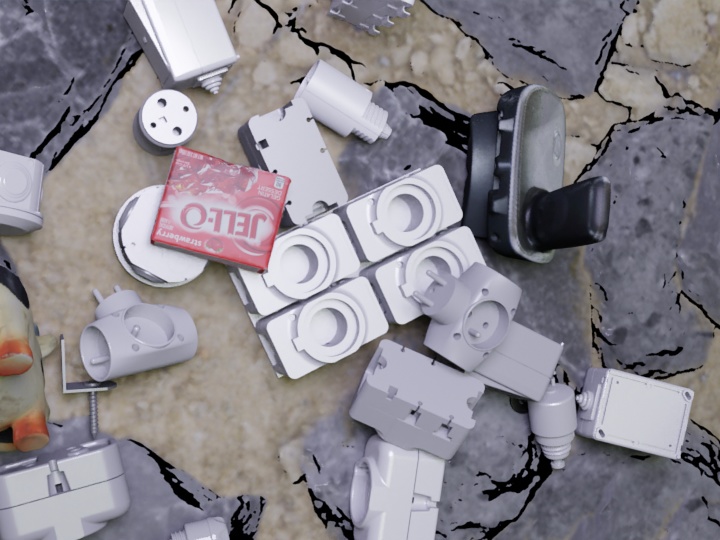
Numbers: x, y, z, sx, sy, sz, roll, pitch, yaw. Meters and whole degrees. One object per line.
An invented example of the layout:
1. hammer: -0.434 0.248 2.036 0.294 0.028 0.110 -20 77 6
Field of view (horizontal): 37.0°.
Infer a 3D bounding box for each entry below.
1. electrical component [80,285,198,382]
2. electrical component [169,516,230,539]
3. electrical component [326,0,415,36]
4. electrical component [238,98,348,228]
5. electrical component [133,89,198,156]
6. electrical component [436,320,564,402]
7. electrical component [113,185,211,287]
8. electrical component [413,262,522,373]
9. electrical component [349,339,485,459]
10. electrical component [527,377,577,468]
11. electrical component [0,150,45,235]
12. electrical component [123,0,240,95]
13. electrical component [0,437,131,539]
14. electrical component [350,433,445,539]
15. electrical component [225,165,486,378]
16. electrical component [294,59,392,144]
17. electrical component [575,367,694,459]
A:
1. electrical component: -0.176 0.042 0.817 0.077 0.044 0.079 -11 55 -44
2. electrical component: -0.133 0.214 0.837 0.061 0.035 0.035 -10 92 -15
3. electrical component: 0.015 -0.230 0.847 0.079 0.121 0.063 20 87 -15
4. electrical component: -0.055 -0.083 0.856 0.050 0.056 0.089 -26 96 -16
5. electrical component: -0.150 -0.113 0.828 0.045 0.055 0.045 0 89 -17
6. electrical component: 0.120 0.075 0.902 0.096 0.062 0.061 26 81 -14
7. electrical component: -0.148 -0.027 0.829 0.080 0.051 0.080 0 89 -17
8. electrical component: 0.075 0.028 0.833 0.079 0.044 0.077 34 88 -28
9. electrical component: 0.043 0.104 0.848 0.089 0.055 0.050 24 46 -1
10. electrical component: 0.167 0.134 0.927 0.040 0.040 0.078 -15 110 -17
11. electrical component: -0.269 -0.056 0.779 0.080 0.080 0.051 7 81 -17
12. electrical component: -0.138 -0.178 0.830 0.061 0.062 0.096 -23 95 -16
13. electrical component: -0.222 0.167 0.800 0.095 0.054 0.059 -14 93 -17
14. electrical component: 0.028 0.184 0.876 0.059 0.054 0.095 9 86 -16
15. electrical component: 0.000 0.000 0.868 0.186 0.060 0.105 -26 96 -16
16. electrical component: -0.010 -0.132 0.877 0.081 0.043 0.043 31 80 -14
17. electrical component: 0.230 0.122 0.939 0.096 0.061 0.061 15 84 -8
